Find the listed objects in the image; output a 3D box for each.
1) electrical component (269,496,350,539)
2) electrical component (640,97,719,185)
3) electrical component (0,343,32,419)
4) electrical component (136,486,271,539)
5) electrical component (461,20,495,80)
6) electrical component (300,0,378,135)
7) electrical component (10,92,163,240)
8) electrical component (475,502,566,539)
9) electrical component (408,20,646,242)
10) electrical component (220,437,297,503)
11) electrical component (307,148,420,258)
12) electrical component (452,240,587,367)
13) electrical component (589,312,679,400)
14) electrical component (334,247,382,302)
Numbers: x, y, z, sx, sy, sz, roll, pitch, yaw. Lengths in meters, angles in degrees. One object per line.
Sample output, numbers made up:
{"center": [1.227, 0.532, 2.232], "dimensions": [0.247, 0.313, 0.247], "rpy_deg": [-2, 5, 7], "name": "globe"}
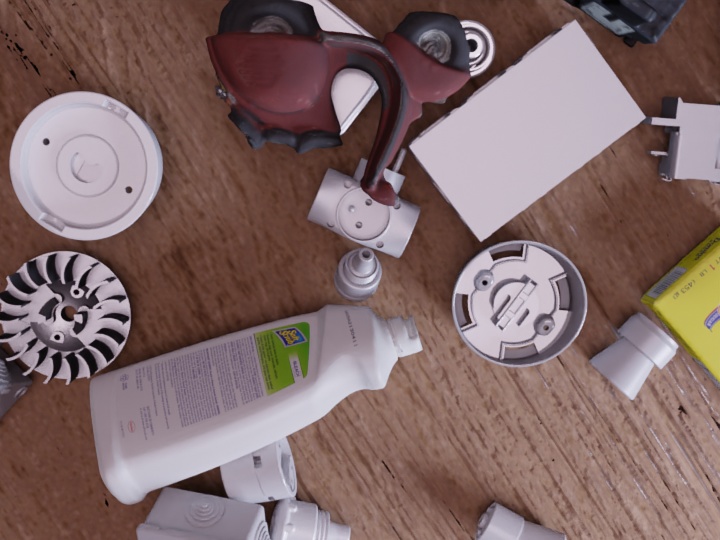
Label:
{"center": [-0.040, 0.207, 0.855], "dimensions": [0.062, 0.048, 0.048], "rpy_deg": [11, 97, -9], "name": "electrical component"}
{"center": [0.256, -0.098, 0.820], "dimensions": [0.081, 0.042, 0.063], "rpy_deg": [4, 101, 0], "name": "electrical component"}
{"center": [-0.307, 0.101, 0.814], "dimensions": [0.048, 0.100, 0.099], "rpy_deg": [44, 95, 8], "name": "electrical component"}
{"center": [-0.118, 0.218, 0.830], "dimensions": [0.100, 0.048, 0.099], "rpy_deg": [8, 128, 12], "name": "electrical component"}
{"center": [0.080, -0.164, 0.800], "dimensions": [0.043, 0.062, 0.043], "rpy_deg": [0, 97, 0], "name": "electrical component"}
{"center": [-0.038, -0.161, 0.803], "dimensions": [0.113, 0.057, 0.078], "rpy_deg": [38, 95, -4], "name": "electrical component"}
{"center": [-0.201, -0.079, 0.811], "dimensions": [0.108, 0.060, 0.108], "rpy_deg": [0, 97, 0], "name": "electrical component"}
{"center": [0.125, 0.215, 0.858], "dimensions": [0.065, 0.044, 0.044], "rpy_deg": [29, 96, 1], "name": "electrical component"}
{"center": [0.121, -0.103, 0.808], "dimensions": [0.150, 0.061, 0.089], "rpy_deg": [-37, 96, 4], "name": "electrical component"}
{"center": [-0.080, 0.156, 0.844], "dimensions": [0.047, 0.055, 0.055], "rpy_deg": [-15, 97, 6], "name": "electrical component"}
{"center": [0.010, -0.060, 0.822], "dimensions": [0.077, 0.044, 0.079], "rpy_deg": [23, 96, -3], "name": "electrical component"}
{"center": [0.119, 0.024, 0.822], "dimensions": [0.099, 0.064, 0.099], "rpy_deg": [0, 97, 0], "name": "electrical component"}
{"center": [0.214, 0.066, 0.838], "dimensions": [0.045, 0.045, 0.055], "rpy_deg": [42, 95, -5], "name": "electrical component"}
{"center": [0.000, 0.000, 0.819], "dimensions": [0.035, 0.061, 0.035], "rpy_deg": [3, 67, -8], "name": "electrical component"}
